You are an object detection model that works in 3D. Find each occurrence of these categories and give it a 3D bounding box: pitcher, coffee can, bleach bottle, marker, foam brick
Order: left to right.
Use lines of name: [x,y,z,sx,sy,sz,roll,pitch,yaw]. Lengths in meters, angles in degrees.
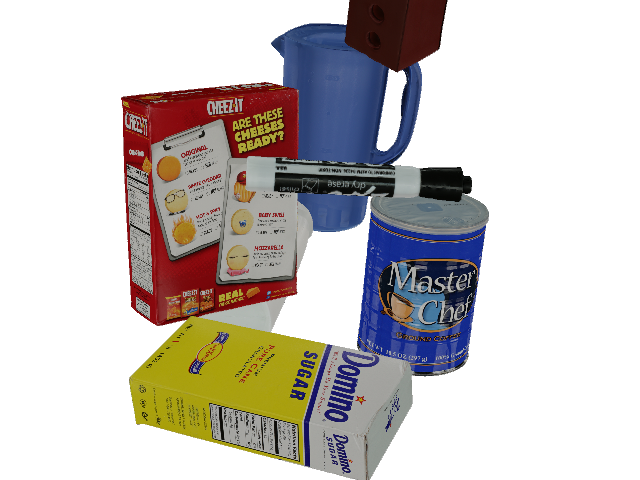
bleach bottle: [-0.072,0.014,1.253,0.103,0.068,0.250,4,33,13]
pitcher: [0.023,-0.136,1.310,0.144,0.243,0.149,-9,27,-28]
marker: [0.021,-0.033,0.571,0.121,0.020,0.020,3,0,-3]
foam brick: [0.055,-0.169,0.753,0.053,0.078,0.051,34,50,26]
coffee can: [0.089,0.034,0.946,0.103,0.140,0.103,4,22,-2]

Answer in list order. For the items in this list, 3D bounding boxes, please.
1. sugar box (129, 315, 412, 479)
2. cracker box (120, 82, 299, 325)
sugar box: [-0.033,0.105,0.739,0.176,0.048,0.093,7,29,22]
cracker box: [-0.105,-0.040,1.042,0.163,0.214,0.072,-11,20,-34]
